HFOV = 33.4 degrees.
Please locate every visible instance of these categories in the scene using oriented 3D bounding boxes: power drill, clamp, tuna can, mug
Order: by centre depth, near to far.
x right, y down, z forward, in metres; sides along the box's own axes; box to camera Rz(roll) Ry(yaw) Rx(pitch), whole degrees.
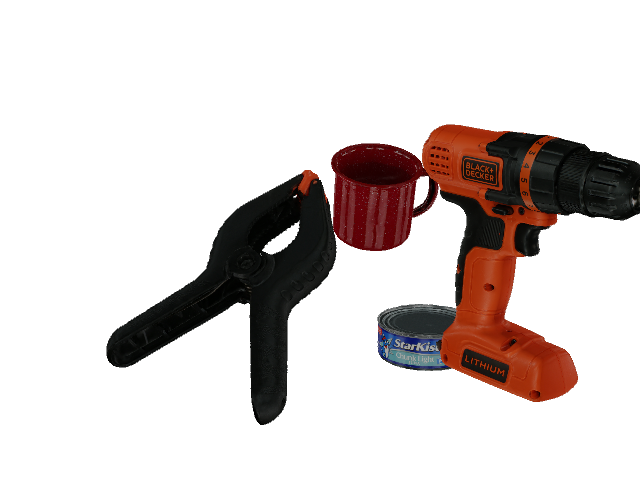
[{"bbox_3d":[-0.035,0.031,0.640,0.120,0.171,0.039,28,-24,26],"label":"clamp"},{"bbox_3d":[0.149,0.015,0.764,0.057,0.188,0.185,-14,22,-37],"label":"power drill"},{"bbox_3d":[0.093,0.085,0.943,0.086,0.034,0.086,0,14,0],"label":"tuna can"},{"bbox_3d":[0.066,-0.045,1.099,0.117,0.081,0.093,-10,35,-19],"label":"mug"}]
